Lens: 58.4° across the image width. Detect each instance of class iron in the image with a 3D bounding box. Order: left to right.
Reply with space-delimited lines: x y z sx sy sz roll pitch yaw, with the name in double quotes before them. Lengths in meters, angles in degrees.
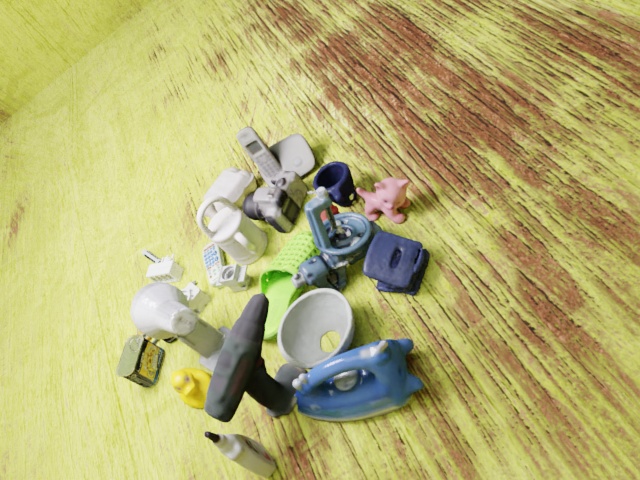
"iron" 0.041 0.244 1.006 0.258 0.142 0.118 -25 47 17

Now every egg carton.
"egg carton" -0.240 -0.125 1.526 0.107 0.070 0.150 20 71 42

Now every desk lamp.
"desk lamp" -0.273 0.186 1.212 0.202 0.214 0.118 16 68 41

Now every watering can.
"watering can" -0.221 -0.031 1.354 0.172 0.195 0.101 8 63 38

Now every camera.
"camera" -0.122 -0.101 1.405 0.136 0.101 0.143 2 60 36

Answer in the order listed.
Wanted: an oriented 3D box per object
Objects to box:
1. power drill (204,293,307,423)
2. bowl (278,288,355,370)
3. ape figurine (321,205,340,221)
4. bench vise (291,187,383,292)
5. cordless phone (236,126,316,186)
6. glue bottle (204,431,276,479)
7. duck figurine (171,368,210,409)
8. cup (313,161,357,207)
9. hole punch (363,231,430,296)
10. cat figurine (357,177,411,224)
"power drill" -0.113 0.239 1.067 0.075 0.209 0.230 11 65 39
"bowl" 0.004 0.184 1.124 0.167 0.075 0.167 -18 50 23
"ape figurine" 0.029 -0.052 1.271 0.076 0.092 0.077 -32 46 11
"bench vise" 0.019 0.007 1.143 0.121 0.220 0.207 19 70 42
"cordless phone" -0.109 -0.227 1.431 0.147 0.186 0.094 -30 46 12
"glue bottle" -0.148 0.371 1.017 0.037 0.174 0.077 -51 45 -9
"duck figurine" -0.283 0.305 1.221 0.077 0.086 0.104 -49 45 -6
"cup" 0.047 -0.110 1.301 0.091 0.095 0.117 -30 46 13
"hole punch" 0.150 0.043 1.118 0.100 0.091 0.109 4 61 36
"cat figurine" 0.136 -0.094 1.211 0.127 0.118 0.067 6 62 37
